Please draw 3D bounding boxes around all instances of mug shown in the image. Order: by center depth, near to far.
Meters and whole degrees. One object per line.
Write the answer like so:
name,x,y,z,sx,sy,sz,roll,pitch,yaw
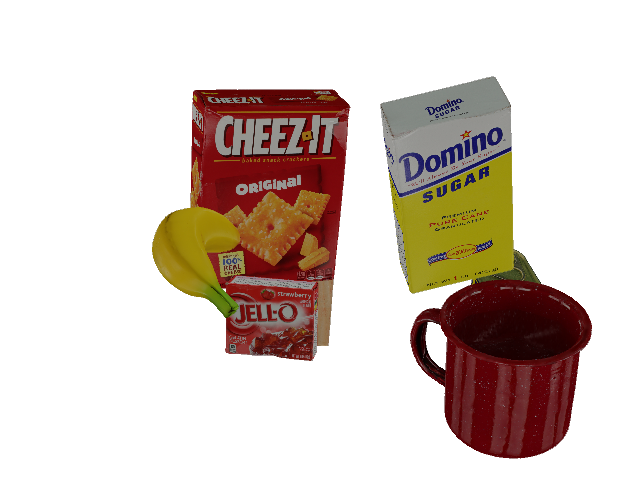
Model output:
mug,0.110,0.080,0.684,0.117,0.081,0.093,15,34,26

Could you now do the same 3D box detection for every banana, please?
banana,-0.092,0.007,0.797,0.037,0.069,0.198,-39,14,9

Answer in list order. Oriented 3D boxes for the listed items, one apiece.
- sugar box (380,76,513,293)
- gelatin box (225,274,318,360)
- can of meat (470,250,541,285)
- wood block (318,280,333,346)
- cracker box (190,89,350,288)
sugar box,0.104,-0.039,0.845,0.093,0.048,0.176,-14,-43,-2
gelatin box,-0.047,0.075,1.033,0.089,0.073,0.030,4,16,10
can of meat,0.185,0.074,1.060,0.057,0.102,0.084,-13,-41,-13
wood block,-0.026,0.025,1.402,0.090,0.206,0.091,4,24,-2
cracker box,-0.060,-0.056,1.184,0.164,0.214,0.072,-3,24,-18
